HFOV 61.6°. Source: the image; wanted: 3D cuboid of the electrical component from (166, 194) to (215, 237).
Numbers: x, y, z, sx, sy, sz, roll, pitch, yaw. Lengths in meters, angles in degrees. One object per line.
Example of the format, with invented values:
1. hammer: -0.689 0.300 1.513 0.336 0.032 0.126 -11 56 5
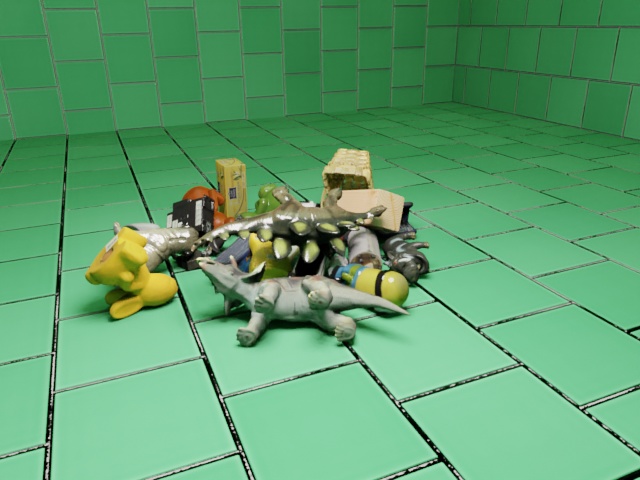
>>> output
1. electrical component: -0.345 -0.049 1.424 0.134 0.115 0.058 -13 -28 23

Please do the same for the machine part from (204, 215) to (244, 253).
1. machine part: -0.242 -0.009 1.373 0.139 0.039 0.084 -38 8 19

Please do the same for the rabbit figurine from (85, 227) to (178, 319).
1. rabbit figurine: -0.378 0.085 1.104 0.162 0.173 0.122 -53 35 -4

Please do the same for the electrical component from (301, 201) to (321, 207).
1. electrical component: -0.055 -0.085 1.611 0.119 0.047 0.075 0 22 3

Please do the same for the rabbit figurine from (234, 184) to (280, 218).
1. rabbit figurine: -0.158 -0.055 1.503 0.170 0.121 0.159 -28 37 -15

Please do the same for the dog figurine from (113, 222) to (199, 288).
1. dog figurine: -0.377 0.039 1.243 0.191 0.172 0.121 1 -23 -12

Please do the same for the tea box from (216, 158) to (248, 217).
1. tea box: -0.269 -0.156 1.634 0.068 0.169 0.098 -12 23 -24

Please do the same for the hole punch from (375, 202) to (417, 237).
1. hole punch: 0.199 -0.048 1.487 0.142 0.092 0.116 -9 -7 -12

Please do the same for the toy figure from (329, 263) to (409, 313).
1. toy figure: 0.100 0.093 1.119 0.180 0.089 0.082 22 39 40

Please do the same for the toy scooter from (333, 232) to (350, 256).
1. toy scooter: -0.003 -0.004 1.381 0.135 0.075 0.184 11 22 28

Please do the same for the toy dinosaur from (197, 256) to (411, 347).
1. toy dinosaur: -0.040 0.114 1.054 0.405 0.131 0.192 5 23 -2

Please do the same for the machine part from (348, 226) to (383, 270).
1. machine part: 0.105 0.030 1.288 0.079 0.079 0.243 -1 23 1

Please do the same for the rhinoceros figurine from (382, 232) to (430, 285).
1. rhinoceros figurine: 0.201 0.040 1.265 0.112 0.073 0.190 -3 22 -8

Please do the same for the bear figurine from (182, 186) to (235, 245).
1. bear figurine: -0.304 -0.064 1.516 0.196 0.120 0.131 45 1 28

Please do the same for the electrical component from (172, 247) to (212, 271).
1. electrical component: -0.311 0.038 1.327 0.078 0.045 0.102 -16 27 -36

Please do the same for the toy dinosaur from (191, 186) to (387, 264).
1. toy dinosaur: -0.056 -0.034 1.184 0.471 0.104 0.199 -8 32 -20

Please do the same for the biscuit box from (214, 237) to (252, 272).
1. biscuit box: -0.192 0.043 1.290 0.063 0.059 0.203 7 23 16

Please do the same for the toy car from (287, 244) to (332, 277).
1. toy car: -0.022 0.063 1.204 0.074 0.056 0.202 9 42 11

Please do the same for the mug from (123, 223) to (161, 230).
1. mug: -0.456 -0.011 1.410 0.110 0.080 0.107 -1 13 15
